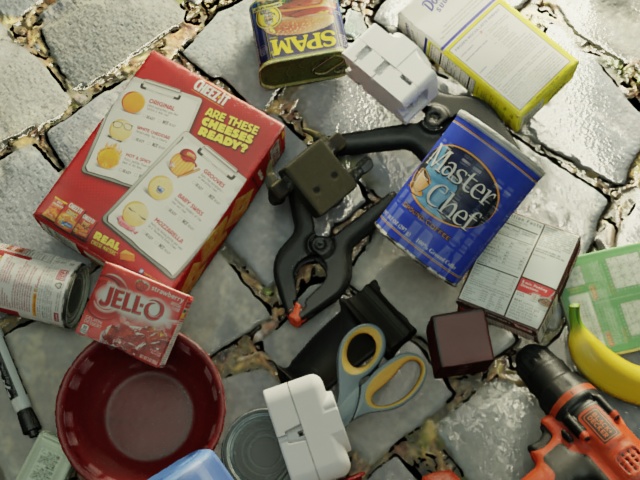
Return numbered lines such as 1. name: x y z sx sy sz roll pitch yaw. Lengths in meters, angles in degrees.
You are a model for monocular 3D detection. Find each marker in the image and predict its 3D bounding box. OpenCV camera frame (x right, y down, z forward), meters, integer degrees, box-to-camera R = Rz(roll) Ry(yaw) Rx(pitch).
1. marker: -0.304 0.140 1.055 0.020 0.020 0.121 -25 74 -6

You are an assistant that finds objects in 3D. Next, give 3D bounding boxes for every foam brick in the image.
1. foam brick: 0.133 0.101 1.026 0.053 0.078 0.051 -10 75 0

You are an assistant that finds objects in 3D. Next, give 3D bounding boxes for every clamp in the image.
1. clamp: 0.118 -0.131 1.116 0.210 0.036 0.164 20 76 11
2. clamp: -0.007 0.001 1.080 0.120 0.039 0.171 23 69 16

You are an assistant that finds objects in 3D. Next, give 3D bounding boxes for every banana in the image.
1. banana: 0.316 0.128 1.021 0.197 0.037 0.070 22 107 -7

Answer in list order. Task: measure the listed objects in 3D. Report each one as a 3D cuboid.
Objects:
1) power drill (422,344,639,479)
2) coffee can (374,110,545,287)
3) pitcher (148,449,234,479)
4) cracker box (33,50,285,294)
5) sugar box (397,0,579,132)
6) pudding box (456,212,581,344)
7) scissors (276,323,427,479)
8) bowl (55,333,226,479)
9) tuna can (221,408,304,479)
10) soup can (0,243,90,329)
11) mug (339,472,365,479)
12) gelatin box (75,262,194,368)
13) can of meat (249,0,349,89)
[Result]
1. power drill: 0.189 0.200 0.983 0.187 0.057 0.185 -34 49 -7
2. coffee can: 0.134 -0.040 1.034 0.103 0.102 0.140 39 98 11
3. pitcher: -0.070 0.303 0.911 0.149 0.145 0.243 -32 87 1
4. cracker box: -0.158 -0.060 1.085 0.164 0.072 0.213 31 75 9
5. sugar box: 0.176 -0.207 1.134 0.093 0.048 0.176 -43 73 -11
6. pudding box: 0.197 0.033 1.059 0.090 0.039 0.113 21 73 20
7. scissors: 0.008 0.155 1.008 0.201 0.016 0.096 -31 83 -10
8. bowl: -0.168 0.166 1.025 0.162 0.055 0.162 0 73 1
9. tuna can: -0.052 0.204 1.022 0.086 0.034 0.086 0 74 1
10. soup can: -0.287 0.044 1.058 0.102 0.068 0.068 13 74 5
11. mug: 0.015 0.262 0.964 0.093 0.117 0.081 -14 78 -26
12. gelatin box: -0.174 0.070 1.001 0.089 0.030 0.073 23 86 7
13. can of meat: -0.022 -0.216 1.136 0.102 0.057 0.084 -10 71 -2
